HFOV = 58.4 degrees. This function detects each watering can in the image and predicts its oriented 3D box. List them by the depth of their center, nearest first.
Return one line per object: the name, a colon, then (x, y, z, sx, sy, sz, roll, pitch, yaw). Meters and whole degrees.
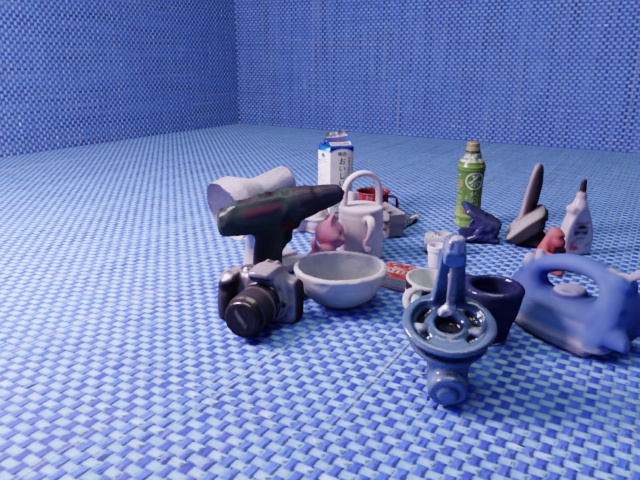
watering can: (0.086, -0.059, 1.263, 0.101, 0.194, 0.172, -12, 22, -34)

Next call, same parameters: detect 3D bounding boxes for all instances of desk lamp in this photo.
desk lamp: (-0.119, -0.036, 1.155, 0.204, 0.214, 0.117, -15, 23, -40)

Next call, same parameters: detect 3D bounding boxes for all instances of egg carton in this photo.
egg carton: (-0.053, -0.062, 1.475, 0.150, 0.069, 0.107, 3, 18, 9)

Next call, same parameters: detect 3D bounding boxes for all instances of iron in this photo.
iron: (0.392, 0.082, 0.914, 0.119, 0.141, 0.257, -12, 22, -34)

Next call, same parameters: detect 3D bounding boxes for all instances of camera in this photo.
camera: (-0.112, 0.093, 0.937, 0.142, 0.101, 0.137, 7, 19, 19)

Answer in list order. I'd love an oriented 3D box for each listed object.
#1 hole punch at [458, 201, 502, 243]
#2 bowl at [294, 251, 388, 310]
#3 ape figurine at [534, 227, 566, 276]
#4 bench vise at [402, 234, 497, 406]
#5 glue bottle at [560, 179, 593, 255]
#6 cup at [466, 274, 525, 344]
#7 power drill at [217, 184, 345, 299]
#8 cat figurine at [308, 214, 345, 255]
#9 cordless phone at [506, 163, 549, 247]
hole punch: (0.393, -0.047, 1.401, 0.101, 0.091, 0.108, 2, 18, 6)
bowl: (0.037, 0.079, 1.027, 0.167, 0.075, 0.167, 0, 18, 0)
ape figurine: (0.486, 0.019, 1.194, 0.078, 0.092, 0.076, -10, 20, -29)
bench vise: (0.163, 0.082, 0.779, 0.121, 0.220, 0.207, -3, 18, -9)
glue bottle: (0.578, -0.051, 1.282, 0.078, 0.173, 0.037, -6, 19, -17)
cup: (0.260, 0.108, 0.904, 0.092, 0.095, 0.117, -11, 21, -31)
power drill: (-0.069, 0.003, 1.043, 0.230, 0.208, 0.075, -3, 18, -10)
cat figurine: (0.011, 0.004, 1.189, 0.067, 0.118, 0.128, 9, 20, 25)
cordless phone: (0.500, -0.084, 1.365, 0.094, 0.185, 0.148, 6, 19, 16)
